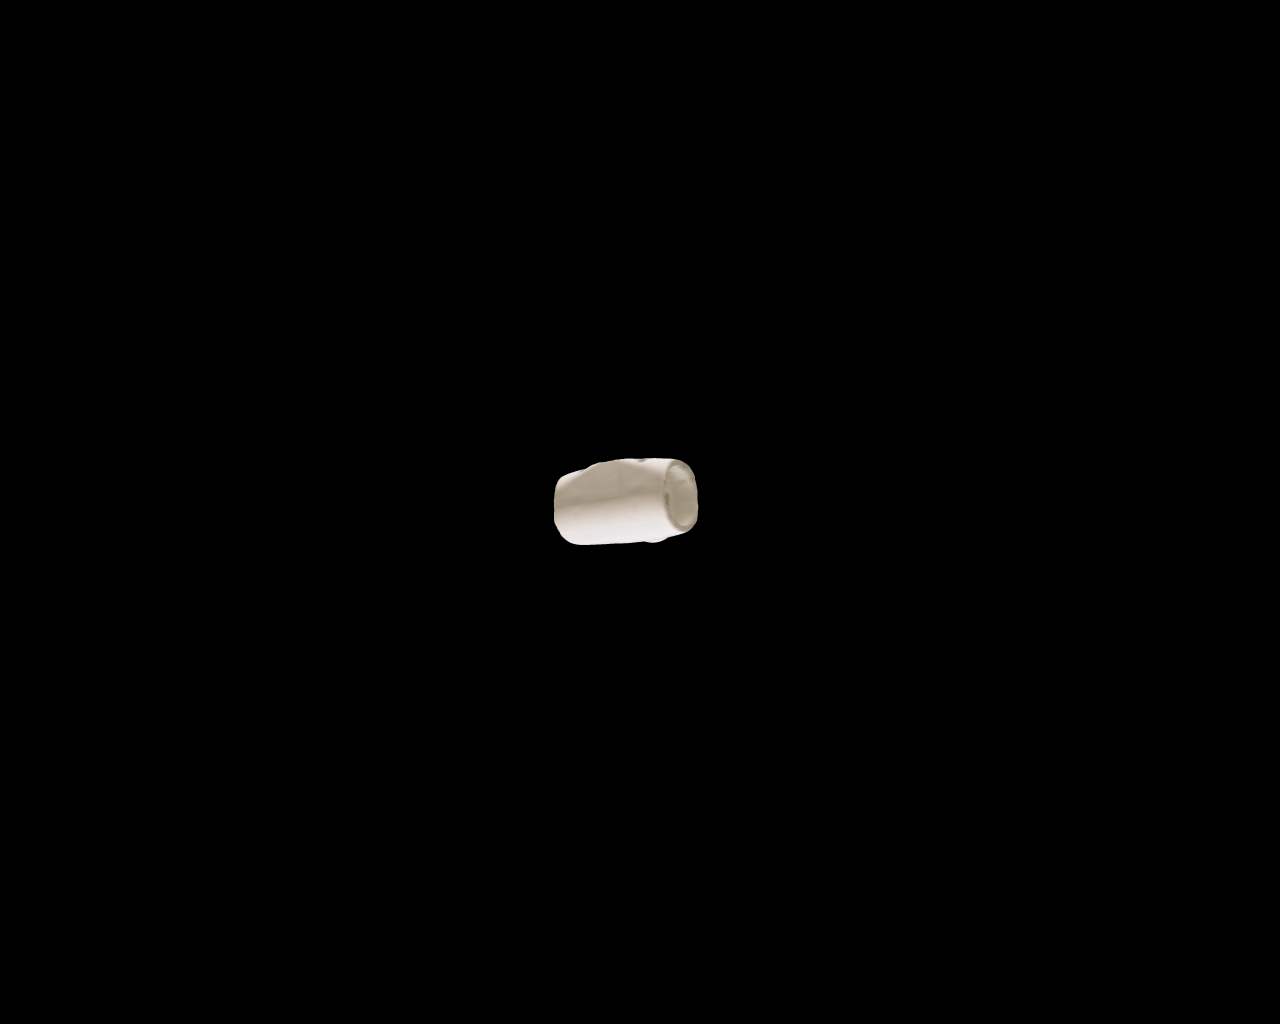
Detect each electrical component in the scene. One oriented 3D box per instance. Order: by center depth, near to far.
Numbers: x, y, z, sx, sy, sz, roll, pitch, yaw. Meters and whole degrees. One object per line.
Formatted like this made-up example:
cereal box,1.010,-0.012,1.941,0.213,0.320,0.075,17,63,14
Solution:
electrical component,0.001,-0.003,0.650,0.077,0.044,0.079,-7,-14,30
